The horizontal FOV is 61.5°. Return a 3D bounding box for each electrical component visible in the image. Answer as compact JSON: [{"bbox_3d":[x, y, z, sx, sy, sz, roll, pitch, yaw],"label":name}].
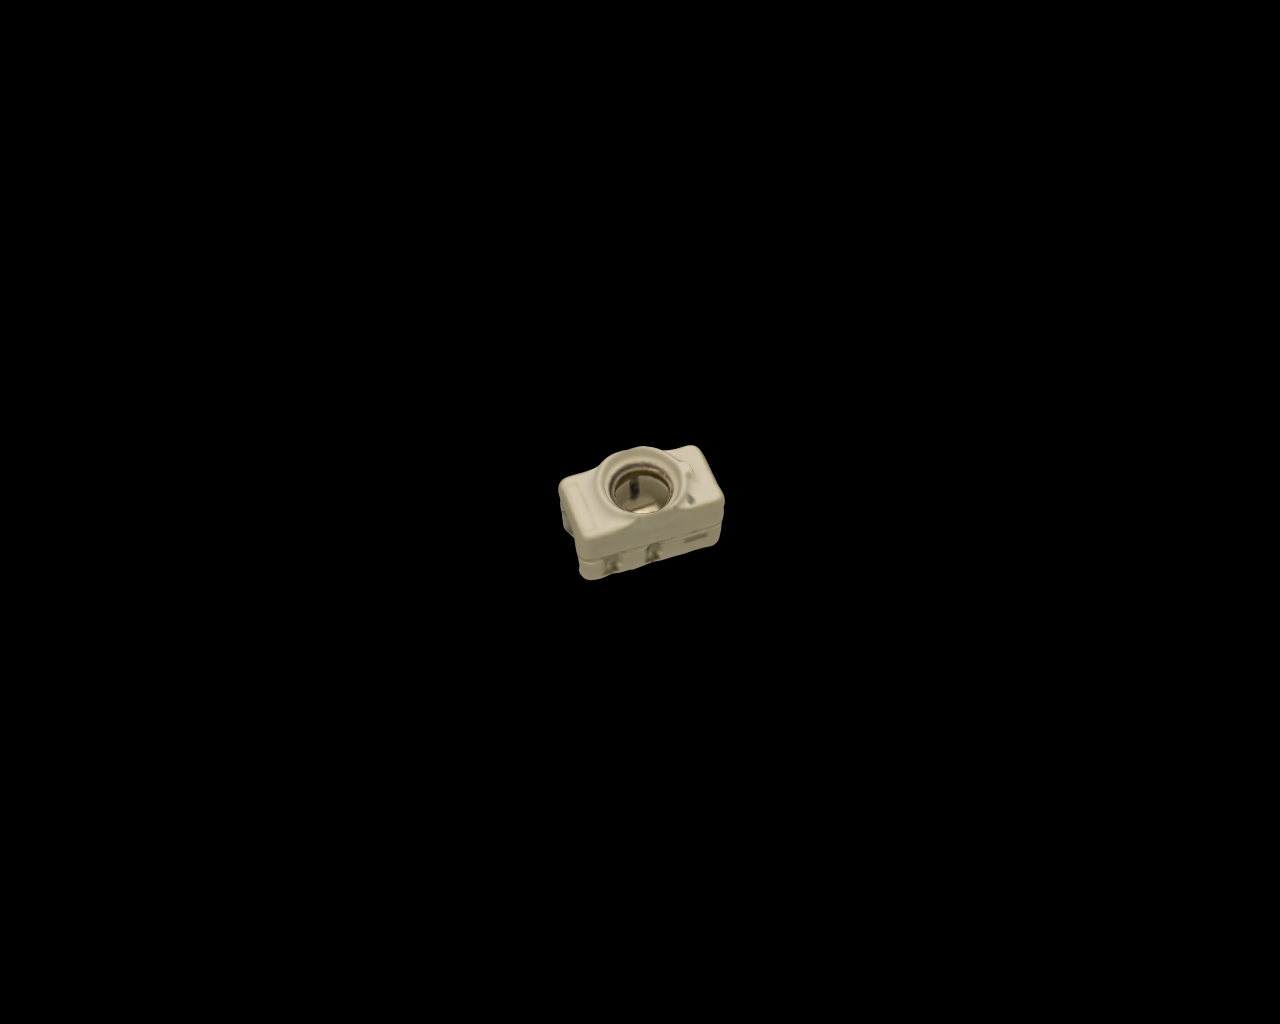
[{"bbox_3d":[0.001,-0.003,0.650,0.089,0.050,0.055,-15,-35,-11],"label":"electrical component"}]
